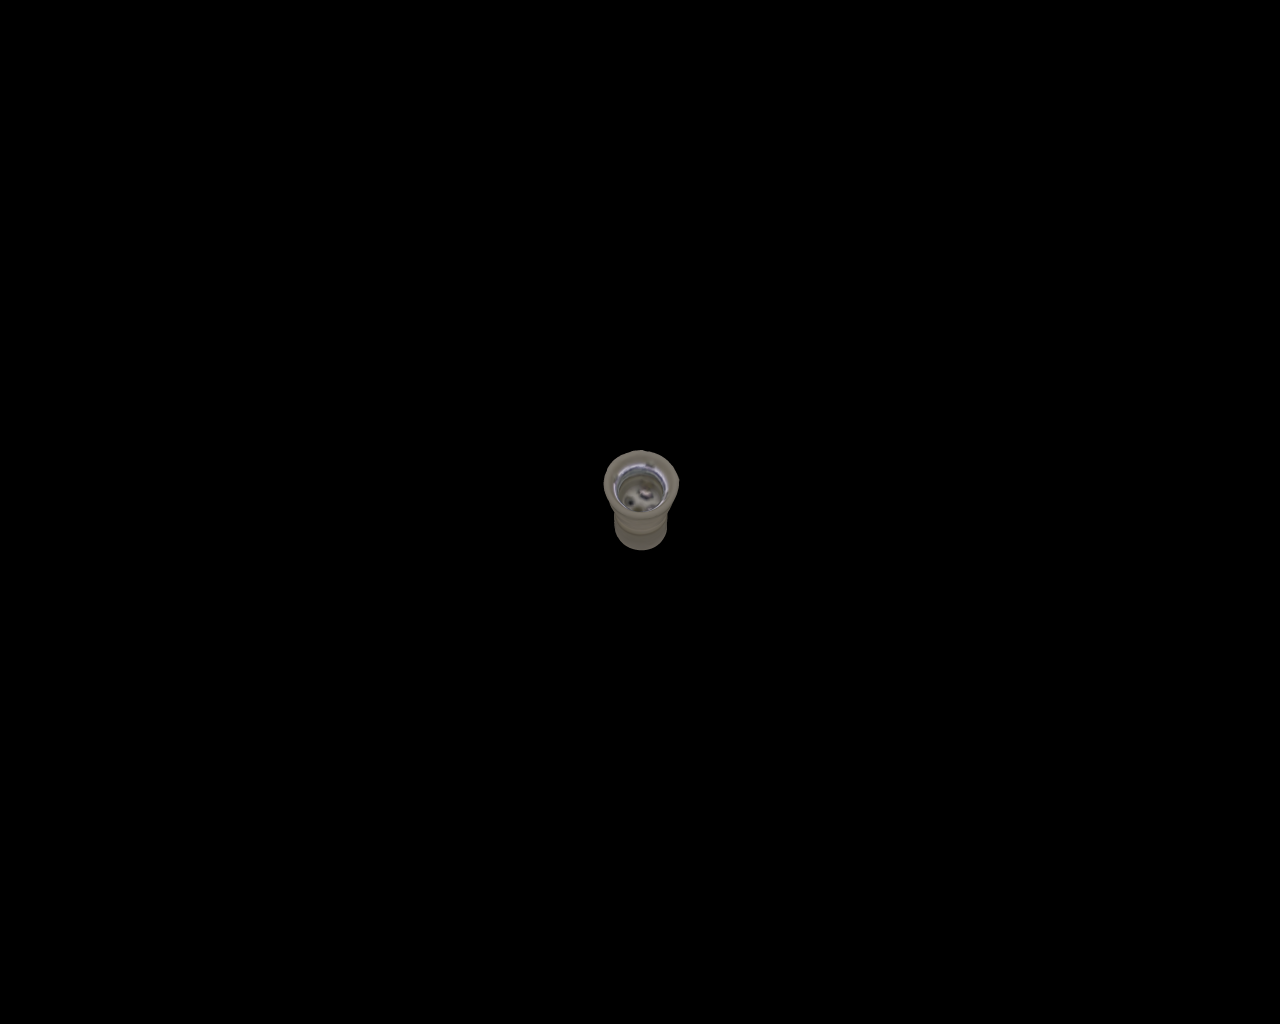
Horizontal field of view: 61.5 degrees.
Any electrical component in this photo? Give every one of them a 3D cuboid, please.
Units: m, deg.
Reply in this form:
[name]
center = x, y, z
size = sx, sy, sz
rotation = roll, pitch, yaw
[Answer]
[electrical component]
center = 0.001, -0.003, 0.650
size = 0.044, 0.044, 0.065
rotation = 0, -28, 0
